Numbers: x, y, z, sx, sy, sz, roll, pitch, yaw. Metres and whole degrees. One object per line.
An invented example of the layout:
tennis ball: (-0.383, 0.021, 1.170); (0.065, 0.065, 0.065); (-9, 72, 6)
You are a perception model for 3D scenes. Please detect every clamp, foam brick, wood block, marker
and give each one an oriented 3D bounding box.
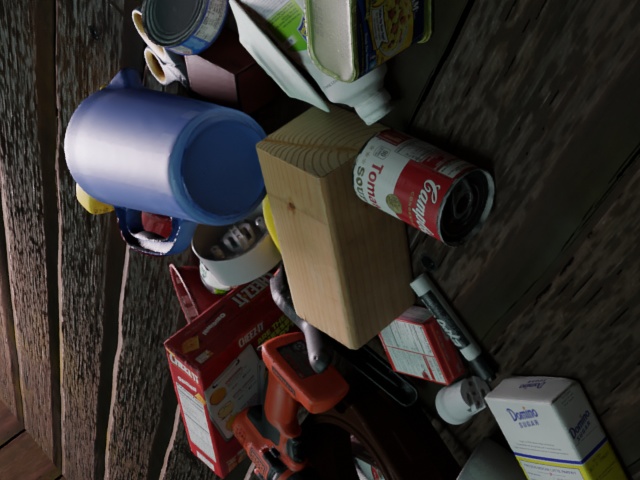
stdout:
clamp: (0.012, 0.098, 1.140); (0.164, 0.036, 0.210); (31, -168, -39)
foam brick: (-0.085, -0.162, 1.025); (0.078, 0.052, 0.051); (33, 146, 34)
wood block: (0.019, -0.011, 0.999); (0.091, 0.090, 0.206); (29, 144, 40)
marker: (0.128, 0.085, 1.013); (0.121, 0.020, 0.020); (54, 152, 1)

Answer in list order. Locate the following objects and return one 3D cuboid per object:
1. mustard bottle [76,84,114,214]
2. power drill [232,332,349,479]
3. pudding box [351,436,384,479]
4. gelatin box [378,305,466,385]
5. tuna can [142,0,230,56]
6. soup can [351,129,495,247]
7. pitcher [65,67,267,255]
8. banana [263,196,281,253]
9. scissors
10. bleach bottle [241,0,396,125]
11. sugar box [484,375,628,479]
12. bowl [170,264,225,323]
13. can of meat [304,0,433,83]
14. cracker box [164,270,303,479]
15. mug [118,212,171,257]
mustard bottle: (-0.250, -0.116, 1.281); (0.058, 0.096, 0.192); (44, 151, 20)
power drill: (-0.024, 0.208, 1.154); (0.185, 0.057, 0.188); (45, 136, 33)
pudding box: (0.080, 0.293, 1.299); (0.114, 0.039, 0.090); (19, 136, 50)
gelatin box: (0.098, 0.101, 1.067); (0.089, 0.030, 0.073); (7, 126, 55)
tuna can: (-0.125, -0.217, 0.996); (0.086, 0.033, 0.086); (-9, 75, 37)
soup can: (0.084, -0.045, 0.885); (0.102, 0.068, 0.068); (30, 144, 38)
pitcher: (-0.148, -0.073, 1.056); (0.149, 0.145, 0.243); (49, 163, -30)
banana: (-0.019, 0.001, 1.103); (0.070, 0.037, 0.197); (14, 146, 44)
scissors: (-0.141, -0.162, 1.121); (0.202, 0.016, 0.096); (54, 159, 19)
bleach bottle: (-0.024, -0.203, 0.881); (0.251, 0.068, 0.103); (54, 156, -7)
sugar box: (0.228, 0.207, 0.972); (0.093, 0.048, 0.176); (-7, 112, 59)
bowl: (-0.136, 0.095, 1.360); (0.162, 0.055, 0.162); (61, 165, 27)
can of meat: (0.036, -0.177, 0.793); (0.058, 0.083, 0.102); (34, 146, 33)
cracker box: (-0.092, 0.159, 1.278); (0.072, 0.164, 0.214); (32, 145, 32)
mug: (-0.193, -0.048, 1.294); (0.082, 0.093, 0.117); (126, 140, -56)
